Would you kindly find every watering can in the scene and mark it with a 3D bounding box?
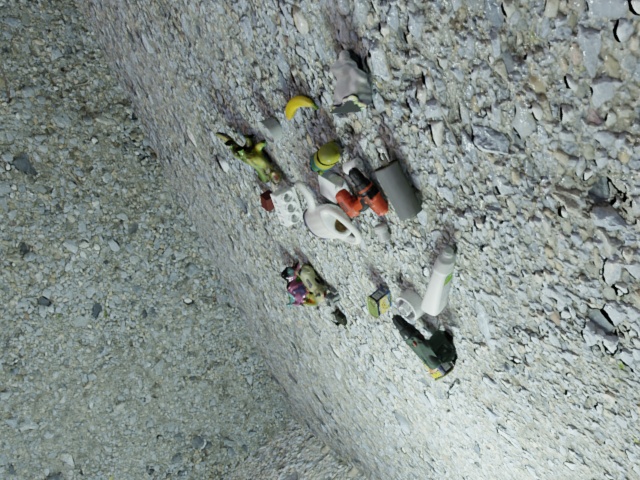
[{"bbox_3d":[0.006,-0.095,1.895,0.344,0.105,0.223,41,-21,-18],"label":"watering can"}]

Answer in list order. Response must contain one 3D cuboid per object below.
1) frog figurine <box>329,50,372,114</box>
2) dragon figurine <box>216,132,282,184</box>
[{"bbox_3d":[0.085,-0.442,1.445,0.123,0.161,0.136,4,-13,-13],"label":"frog figurine"},{"bbox_3d":[-0.296,-0.337,2.223,0.123,0.237,0.415,-39,41,-19],"label":"dragon figurine"}]
